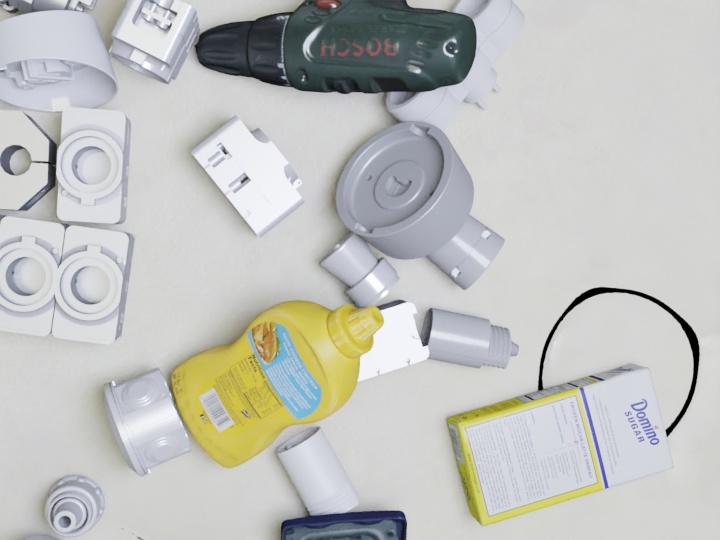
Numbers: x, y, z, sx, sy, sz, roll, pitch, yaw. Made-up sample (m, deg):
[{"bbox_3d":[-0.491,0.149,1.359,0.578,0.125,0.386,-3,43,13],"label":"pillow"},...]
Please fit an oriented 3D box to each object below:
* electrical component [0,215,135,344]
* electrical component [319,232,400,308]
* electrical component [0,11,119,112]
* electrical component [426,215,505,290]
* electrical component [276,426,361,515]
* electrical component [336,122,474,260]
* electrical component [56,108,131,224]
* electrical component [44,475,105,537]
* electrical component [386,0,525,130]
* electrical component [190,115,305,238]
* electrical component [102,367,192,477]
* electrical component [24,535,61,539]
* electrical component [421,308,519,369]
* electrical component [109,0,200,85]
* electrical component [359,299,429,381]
[{"bbox_3d":[-0.264,0.004,0.863,0.150,0.062,0.089,8,91,-7],"label":"electrical component"},{"bbox_3d":[0.000,0.000,0.901,0.045,0.045,0.055,-43,96,-4],"label":"electrical component"},{"bbox_3d":[-0.245,-0.163,0.845,0.099,0.099,0.064,-13,87,-6],"label":"electrical component"},{"bbox_3d":[0.087,-0.019,0.906,0.047,0.055,0.055,38,87,-2],"label":"electrical component"},{"bbox_3d":[-0.033,0.177,0.903,0.043,0.043,0.081,-29,95,-5],"label":"electrical component"},{"bbox_3d":[0.041,-0.060,0.878,0.108,0.108,0.060,-51,136,-3],"label":"electrical component"},{"bbox_3d":[-0.215,-0.083,0.869,0.050,0.056,0.089,3,91,-6],"label":"electrical component"},{"bbox_3d":[-0.234,0.196,0.872,0.048,0.062,0.048,0,92,-6],"label":"electrical component"},{"bbox_3d":[0.090,-0.165,0.905,0.074,0.052,0.138,39,87,-32],"label":"electrical component"},{"bbox_3d":[-0.089,-0.079,0.886,0.056,0.050,0.089,-39,96,-4],"label":"electrical component"},{"bbox_3d":[-0.173,0.122,0.869,0.051,0.080,0.080,-22,94,-11],"label":"electrical component"},{"bbox_3d":[-0.243,0.270,0.853,0.108,0.108,0.060,38,93,-6],"label":"electrical component"},{"bbox_3d":[0.095,0.061,0.914,0.081,0.043,0.043,11,90,-7],"label":"electrical component"},{"bbox_3d":[-0.163,-0.185,0.855,0.050,0.089,0.055,26,89,-6],"label":"electrical component"},{"bbox_3d":[0.005,0.061,0.898,0.089,0.056,0.050,-17,93,-6],"label":"electrical component"}]
